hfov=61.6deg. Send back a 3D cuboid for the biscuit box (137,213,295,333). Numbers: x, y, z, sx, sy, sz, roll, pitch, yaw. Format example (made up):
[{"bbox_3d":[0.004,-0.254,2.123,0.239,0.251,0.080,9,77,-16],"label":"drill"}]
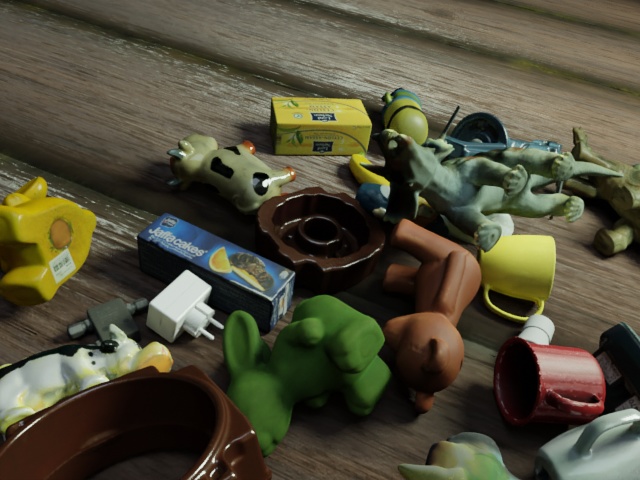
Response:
[{"bbox_3d":[-0.132,0.038,0.671,0.203,0.062,0.059,23,42,16],"label":"biscuit box"}]

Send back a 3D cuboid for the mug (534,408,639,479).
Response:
[{"bbox_3d":[0.266,0.211,0.511,0.107,0.109,0.081,-12,36,-9],"label":"mug"}]

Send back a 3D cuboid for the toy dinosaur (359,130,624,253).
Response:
[{"bbox_3d":[0.236,-0.082,0.756,0.405,0.131,0.192,-6,26,-35],"label":"toy dinosaur"}]

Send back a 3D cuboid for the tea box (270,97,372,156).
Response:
[{"bbox_3d":[-0.002,-0.204,0.966,0.170,0.068,0.098,-2,41,-13],"label":"tea box"}]

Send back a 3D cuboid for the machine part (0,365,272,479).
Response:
[{"bbox_3d":[-0.156,0.189,0.419,0.201,0.087,0.201,-18,21,-29],"label":"machine part"}]

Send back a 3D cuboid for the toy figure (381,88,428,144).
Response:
[{"bbox_3d":[0.155,-0.230,1.006,0.082,0.089,0.180,3,43,4],"label":"toy figure"}]

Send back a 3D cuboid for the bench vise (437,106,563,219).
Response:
[{"bbox_3d":[0.284,-0.142,0.888,0.240,0.128,0.224,-2,31,-38],"label":"bench vise"}]

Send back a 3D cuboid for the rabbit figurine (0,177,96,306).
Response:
[{"bbox_3d":[-0.377,-0.012,0.654,0.173,0.121,0.162,-4,36,15],"label":"rabbit figurine"}]

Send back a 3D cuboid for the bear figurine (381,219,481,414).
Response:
[{"bbox_3d":[0.113,0.085,0.622,0.132,0.120,0.196,20,47,18],"label":"bear figurine"}]

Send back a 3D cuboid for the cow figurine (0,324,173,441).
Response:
[{"bbox_3d":[-0.240,0.136,0.540,0.167,0.068,0.098,-21,43,-31],"label":"cow figurine"}]

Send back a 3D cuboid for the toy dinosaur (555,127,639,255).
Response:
[{"bbox_3d":[0.529,-0.037,0.842,0.199,0.105,0.472,1,46,-14],"label":"toy dinosaur"}]

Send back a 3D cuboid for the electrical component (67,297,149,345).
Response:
[{"bbox_3d":[-0.235,0.099,0.614,0.094,0.021,0.063,-22,50,-32],"label":"electrical component"}]

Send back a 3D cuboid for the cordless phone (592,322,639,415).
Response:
[{"bbox_3d":[0.403,0.174,0.602,0.184,0.088,0.147,11,38,-22],"label":"cordless phone"}]

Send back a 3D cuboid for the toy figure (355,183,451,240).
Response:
[{"bbox_3d":[0.127,-0.038,0.807,0.155,0.057,0.064,24,61,15],"label":"toy figure"}]

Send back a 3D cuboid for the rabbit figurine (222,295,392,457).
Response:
[{"bbox_3d":[-0.035,0.132,0.545,0.170,0.121,0.159,-38,54,-23],"label":"rabbit figurine"}]

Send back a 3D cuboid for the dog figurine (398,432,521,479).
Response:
[{"bbox_3d":[0.158,0.260,0.438,0.219,0.108,0.191,15,44,14],"label":"dog figurine"}]

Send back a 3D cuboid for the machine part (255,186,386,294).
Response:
[{"bbox_3d":[-0.002,-0.002,0.745,0.179,0.056,0.179,6,41,-5],"label":"machine part"}]

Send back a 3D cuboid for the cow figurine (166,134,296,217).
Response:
[{"bbox_3d":[-0.145,-0.100,0.815,0.195,0.085,0.127,35,41,26],"label":"cow figurine"}]
